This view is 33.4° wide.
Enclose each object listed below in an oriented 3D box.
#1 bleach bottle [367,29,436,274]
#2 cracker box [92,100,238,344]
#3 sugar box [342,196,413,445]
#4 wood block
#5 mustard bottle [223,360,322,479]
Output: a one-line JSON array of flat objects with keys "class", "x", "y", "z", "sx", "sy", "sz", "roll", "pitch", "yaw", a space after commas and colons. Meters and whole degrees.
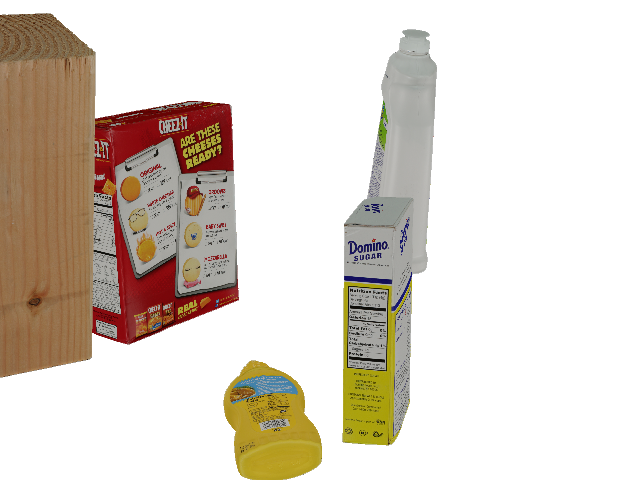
[{"class": "bleach bottle", "x": 0.089, "y": -0.096, "z": 1.137, "sx": 0.068, "sy": 0.251, "sz": 0.102, "roll": 1, "pitch": 26, "yaw": -9}, {"class": "cracker box", "x": -0.163, "y": -0.023, "z": 1.073, "sx": 0.072, "sy": 0.214, "sz": 0.163, "roll": 10, "pitch": 20, "yaw": 37}, {"class": "sugar box", "x": 0.045, "y": 0.060, "z": 0.831, "sx": 0.048, "sy": 0.176, "sz": 0.093, "roll": 1, "pitch": 15, "yaw": 13}, {"class": "wood block", "x": -0.196, "y": -0.027, "z": 0.660, "sx": 0.090, "sy": 0.206, "sz": 0.090, "roll": -9, "pitch": 31, "yaw": -29}, {"class": "mustard bottle", "x": -0.064, "y": 0.200, "z": 1.254, "sx": 0.096, "sy": 0.058, "sz": 0.192, "roll": -9, "pitch": 29, "yaw": -10}]
